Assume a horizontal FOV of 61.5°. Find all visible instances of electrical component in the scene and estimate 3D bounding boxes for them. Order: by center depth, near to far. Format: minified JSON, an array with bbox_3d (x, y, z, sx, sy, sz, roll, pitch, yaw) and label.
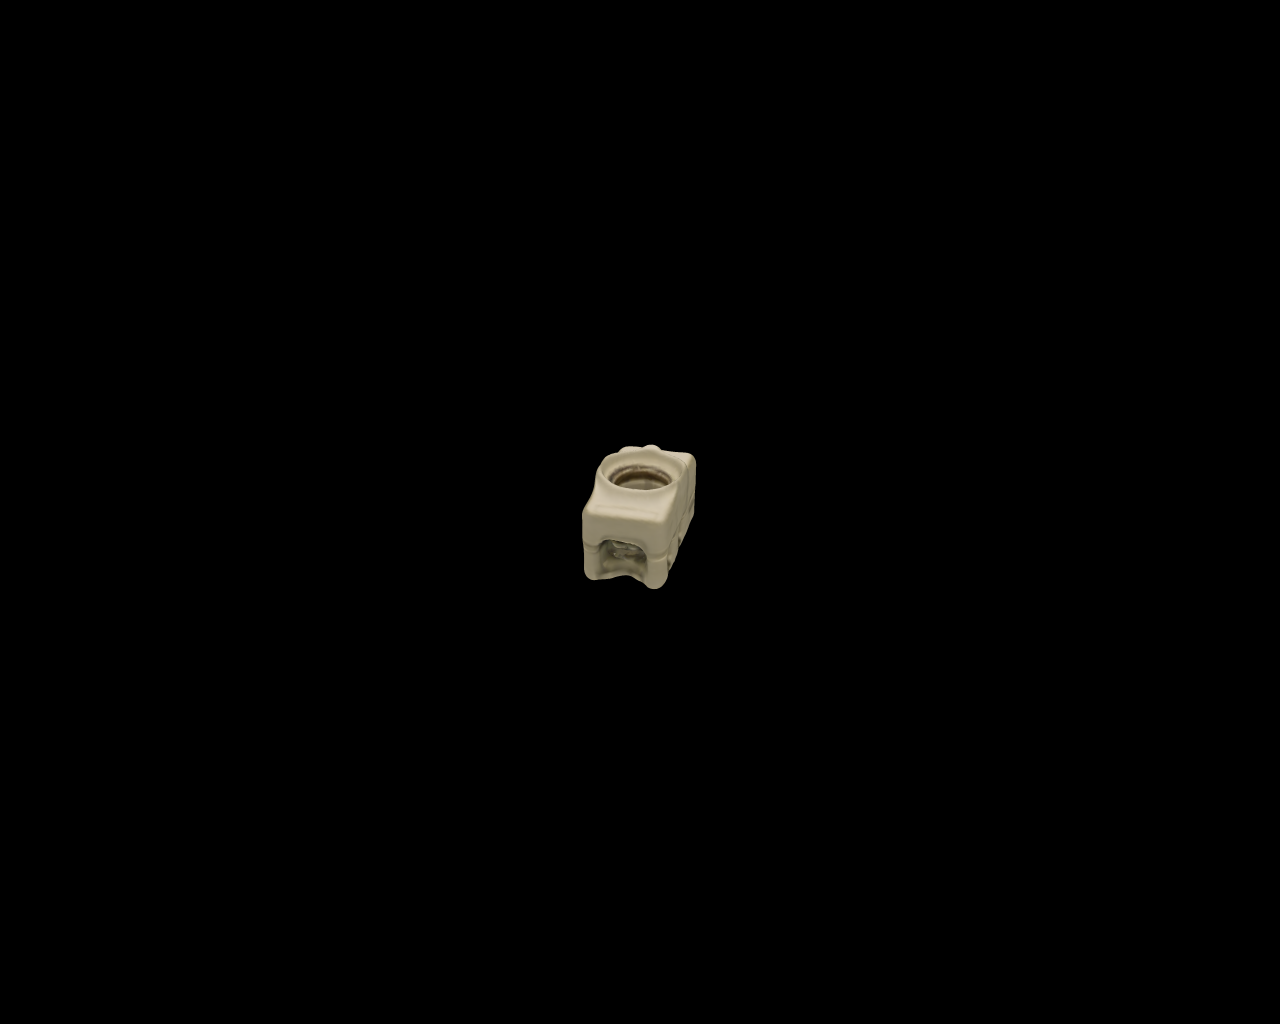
[{"bbox_3d":[0.001,-0.003,0.650,0.050,0.055,0.090,8,31,13],"label":"electrical component"}]
